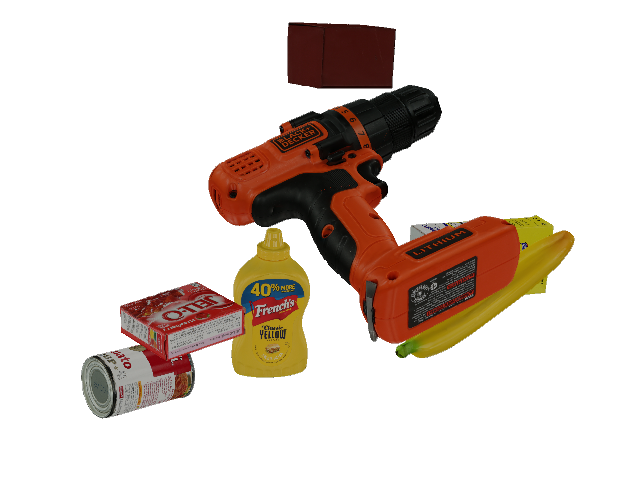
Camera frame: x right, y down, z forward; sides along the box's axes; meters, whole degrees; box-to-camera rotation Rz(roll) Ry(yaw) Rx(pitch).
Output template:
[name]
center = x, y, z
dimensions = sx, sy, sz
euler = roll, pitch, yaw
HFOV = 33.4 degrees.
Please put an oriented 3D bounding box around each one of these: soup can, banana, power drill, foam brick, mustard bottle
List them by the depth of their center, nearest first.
[power drill]
center = 0.043, -0.027, 0.704
dimensions = 0.184, 0.057, 0.188
euler = -27, 45, -20
[foam brick]
center = 0.017, -0.155, 0.899
dimensions = 0.078, 0.051, 0.053
euler = -6, 17, -35
[banana]
center = 0.157, 0.058, 1.013
dimensions = 0.198, 0.037, 0.069
euler = -36, -2, -2
[soup can]
center = -0.195, 0.146, 1.140
dimensions = 0.102, 0.068, 0.069
euler = -10, 7, -41
[mustard bottle]
center = -0.062, 0.076, 1.341
dimensions = 0.096, 0.192, 0.058
euler = 0, 21, -9

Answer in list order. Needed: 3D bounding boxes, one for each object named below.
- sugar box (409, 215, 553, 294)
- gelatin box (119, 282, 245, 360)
[sugar box]
center = 0.194, 0.024, 1.300
dimensions = 0.176, 0.093, 0.048
euler = -6, 20, -22
[gelatin box]
center = -0.123, 0.070, 0.954
dimensions = 0.089, 0.030, 0.073
euler = -17, 28, -38
